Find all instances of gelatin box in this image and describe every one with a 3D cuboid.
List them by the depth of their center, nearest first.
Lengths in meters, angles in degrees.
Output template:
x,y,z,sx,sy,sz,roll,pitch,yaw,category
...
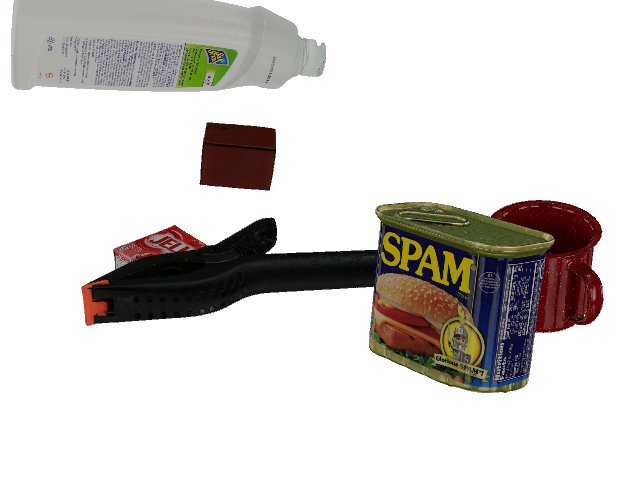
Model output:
x,y,z,sx,sy,sz,roll,pitch,yaw,category
-0.136,0.024,0.983,0.073,0.030,0.089,-24,41,-39,gelatin box

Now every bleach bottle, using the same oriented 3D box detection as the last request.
x,y,z,sx,sy,sz,roll,pitch,yaw,category
-0.122,-0.158,0.875,0.250,0.068,0.103,5,-26,-14,bleach bottle

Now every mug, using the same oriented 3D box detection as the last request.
x,y,z,sx,sy,sz,roll,pitch,yaw,category
0.192,0.028,0.889,0.093,0.081,0.117,-20,35,-25,mug

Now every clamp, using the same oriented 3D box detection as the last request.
x,y,z,sx,sy,sz,roll,pitch,yaw,category
-0.062,0.024,0.746,0.209,0.036,0.165,-16,18,-40,clamp

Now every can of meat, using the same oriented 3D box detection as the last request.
x,y,z,sx,sy,sz,roll,pitch,yaw,category
0.074,0.030,0.594,0.057,0.084,0.102,-7,18,-40,can of meat

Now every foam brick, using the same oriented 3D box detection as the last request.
x,y,z,sx,sy,sz,roll,pitch,yaw,category
-0.088,-0.090,1.144,0.078,0.051,0.053,5,31,-3,foam brick
